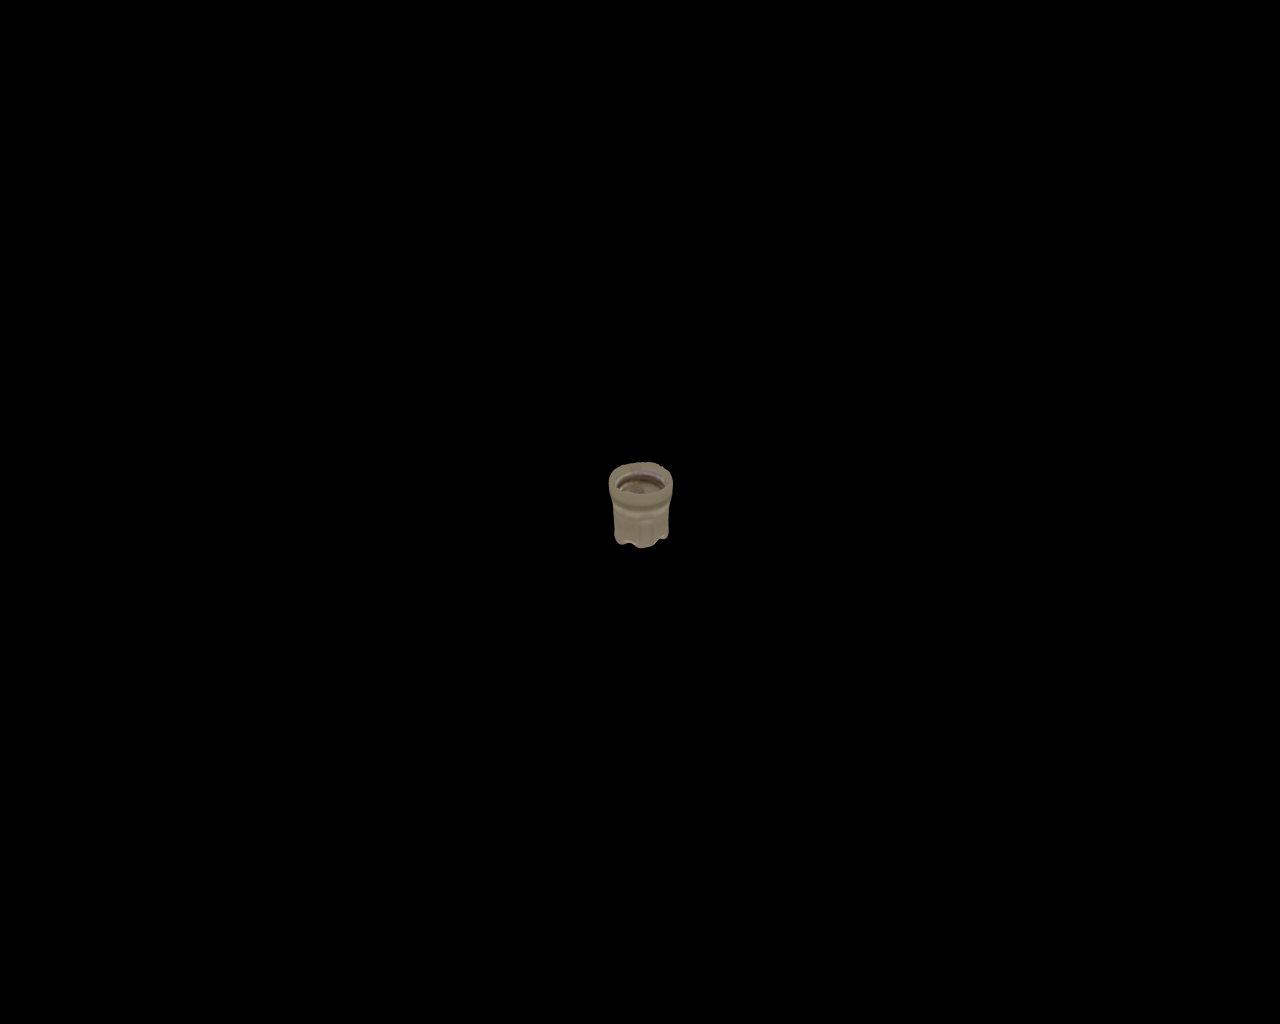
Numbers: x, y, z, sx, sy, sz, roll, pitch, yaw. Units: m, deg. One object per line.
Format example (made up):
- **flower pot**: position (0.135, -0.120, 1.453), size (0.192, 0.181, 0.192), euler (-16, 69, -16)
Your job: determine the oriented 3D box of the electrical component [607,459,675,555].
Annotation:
- **electrical component**: position (0.001, -0.003, 0.650), size (0.040, 0.046, 0.040), euler (0, 35, 0)
